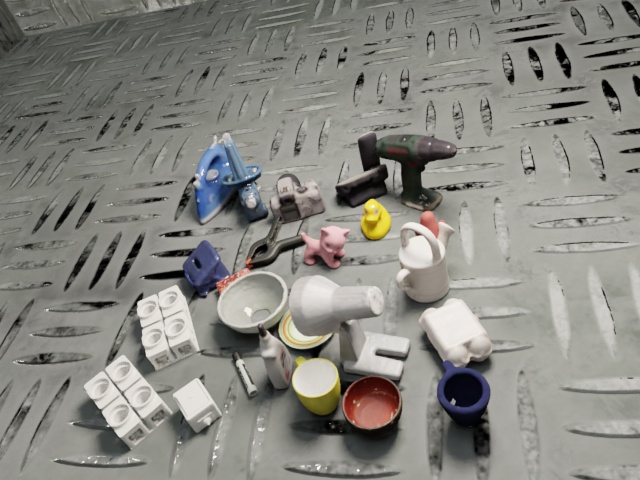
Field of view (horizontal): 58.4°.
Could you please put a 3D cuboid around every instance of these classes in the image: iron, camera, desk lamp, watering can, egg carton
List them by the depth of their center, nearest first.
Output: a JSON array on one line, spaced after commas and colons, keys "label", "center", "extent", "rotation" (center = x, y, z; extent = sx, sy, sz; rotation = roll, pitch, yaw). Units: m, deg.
[{"label": "desk lamp", "center": [0.060, 0.164, 1.133], "extent": [0.202, 0.214, 0.118], "rotation": [4, 47, 23]}, {"label": "egg carton", "center": [0.270, 0.187, 1.143], "extent": [0.107, 0.069, 0.150], "rotation": [-23, 43, -6]}, {"label": "watering can", "center": [0.222, 0.031, 1.230], "extent": [0.100, 0.194, 0.173], "rotation": [8, 48, 26]}, {"label": "camera", "center": [-0.069, -0.134, 1.571], "extent": [0.143, 0.101, 0.136], "rotation": [-15, 42, 3]}, {"label": "iron", "center": [-0.321, -0.183, 1.678], "extent": [0.118, 0.142, 0.258], "rotation": [-1, 45, 18]}]

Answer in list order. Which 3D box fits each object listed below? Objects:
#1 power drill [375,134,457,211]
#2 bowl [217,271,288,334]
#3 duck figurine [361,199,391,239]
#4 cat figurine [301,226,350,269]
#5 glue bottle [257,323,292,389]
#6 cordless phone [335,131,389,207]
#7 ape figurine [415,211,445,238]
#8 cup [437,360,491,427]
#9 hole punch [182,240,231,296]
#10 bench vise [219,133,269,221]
[{"label": "power drill", "center": [0.246, -0.176, 1.428], "extent": [0.228, 0.209, 0.076], "rotation": [22, 56, 35]}, {"label": "bowl", "center": [-0.145, 0.156, 1.314], "extent": [0.167, 0.075, 0.167], "rotation": [-10, 43, 9]}, {"label": "duck figurine", "center": [0.136, -0.065, 1.441], "extent": [0.077, 0.086, 0.104], "rotation": [-3, 44, 16]}, {"label": "cat figurine", "center": [0.013, 0.005, 1.386], "extent": [0.127, 0.118, 0.067], "rotation": [6, 47, 24]}, {"label": "glue bottle", "center": [-0.096, 0.225, 1.152], "extent": [0.037, 0.173, 0.078], "rotation": [-9, 43, 10]}, {"label": "cordless phone", "center": [0.102, -0.195, 1.515], "extent": [0.147, 0.185, 0.094], "rotation": [-27, 43, -9]}, {"label": "ape figurine", "center": [0.261, -0.031, 1.358], "extent": [0.077, 0.092, 0.076], "rotation": [-2, 45, 17]}, {"label": "cup", "center": [0.254, 0.283, 1.031], "extent": [0.091, 0.095, 0.117], "rotation": [-22, 42, -4]}, {"label": "hole punch", "center": [-0.294, 0.070, 1.442], "extent": [0.101, 0.091, 0.108], "rotation": [-33, 44, -15]}, {"label": "bench vise", "center": [-0.204, -0.178, 1.575], "extent": [0.122, 0.220, 0.206], "rotation": [-33, 44, -16]}]
